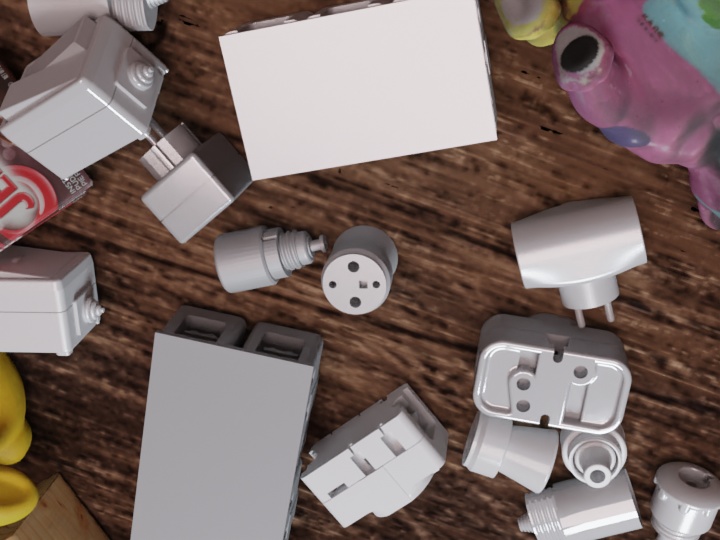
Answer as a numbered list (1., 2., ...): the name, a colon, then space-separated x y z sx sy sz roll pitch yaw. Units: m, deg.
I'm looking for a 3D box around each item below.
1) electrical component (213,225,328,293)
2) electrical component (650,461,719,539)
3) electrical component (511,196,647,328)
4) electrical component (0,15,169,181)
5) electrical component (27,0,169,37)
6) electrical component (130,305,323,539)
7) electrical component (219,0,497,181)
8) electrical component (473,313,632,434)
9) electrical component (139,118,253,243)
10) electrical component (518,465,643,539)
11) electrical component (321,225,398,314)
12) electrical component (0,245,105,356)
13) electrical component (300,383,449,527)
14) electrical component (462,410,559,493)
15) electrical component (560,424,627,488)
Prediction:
1. electrical component: -0.060 -0.010 0.710 0.078 0.040 0.040 -11 108 11
2. electrical component: 0.219 0.166 0.734 0.048 0.048 0.062 12 118 3
3. electrical component: 0.142 -0.001 0.683 0.077 0.044 0.079 -13 107 12
4. electrical component: -0.166 -0.109 0.655 0.096 0.061 0.061 -21 135 33
5. electrical component: -0.159 -0.168 0.665 0.081 0.043 0.043 -1 109 8
6. electrical component: -0.093 0.127 0.753 0.105 0.060 0.186 12 111 3
7. electrical component: 0.003 -0.115 0.652 0.150 0.061 0.089 -8 108 11
8. electrical component: 0.124 0.065 0.701 0.095 0.059 0.053 9 110 4
9. electrical component: -0.114 -0.067 0.683 0.047 0.065 0.076 -38 99 18
10. electrical component: 0.149 0.166 0.743 0.081 0.043 0.043 -18 106 13
11. electrical component: 0.000 0.000 0.697 0.045 0.055 0.045 2 110 7
12. electrical component: -0.221 0.018 0.730 0.096 0.061 0.061 0 109 8
13. electrical component: 0.013 0.131 0.745 0.089 0.050 0.055 -36 101 18
14. electrical component: 0.102 0.122 0.733 0.055 0.045 0.045 18 111 2
15. electrical component: 0.156 0.121 0.716 0.043 0.062 0.043 3 110 7
